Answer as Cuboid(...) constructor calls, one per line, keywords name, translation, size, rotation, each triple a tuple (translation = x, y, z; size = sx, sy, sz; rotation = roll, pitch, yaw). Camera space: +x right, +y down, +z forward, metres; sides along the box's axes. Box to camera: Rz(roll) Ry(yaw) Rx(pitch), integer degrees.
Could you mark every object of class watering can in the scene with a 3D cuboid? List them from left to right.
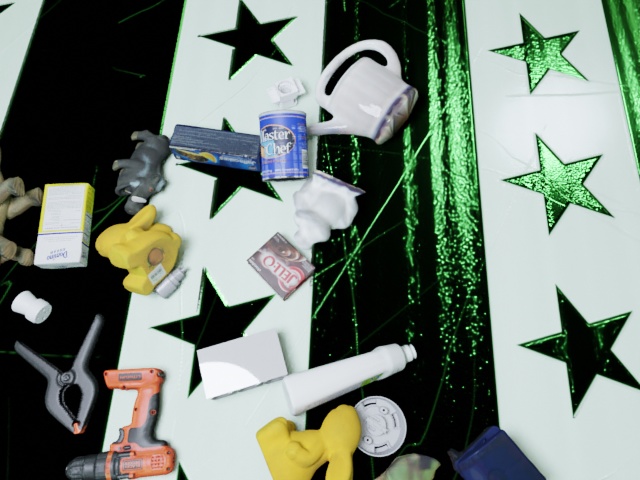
Cuboid(name="watering can", translation=(0.076, -0.295, 1.169), size=(0.225, 0.103, 0.349), rotation=(36, 85, 12))

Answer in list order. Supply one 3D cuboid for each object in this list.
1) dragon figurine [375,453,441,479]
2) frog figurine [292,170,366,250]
Cuboid(name="dragon figurine", translation=(0.177, 0.485, 0.855), size=(0.410, 0.119, 0.248), rotation=(-3, 61, -3))
Cuboid(name="frog figurine", translation=(0.003, -0.054, 1.066), size=(0.136, 0.124, 0.159), rotation=(23, 93, -30))
